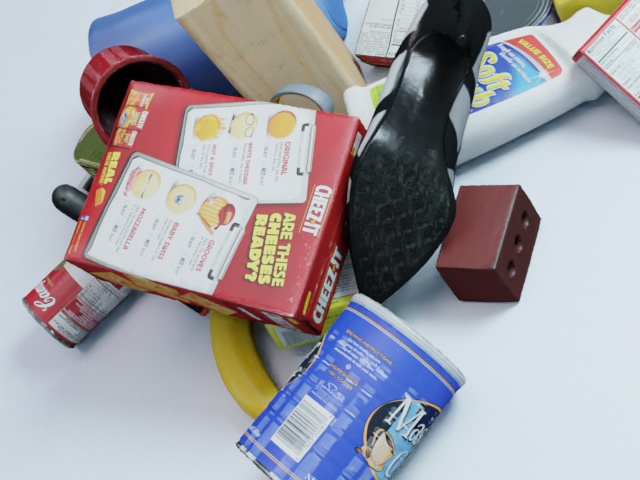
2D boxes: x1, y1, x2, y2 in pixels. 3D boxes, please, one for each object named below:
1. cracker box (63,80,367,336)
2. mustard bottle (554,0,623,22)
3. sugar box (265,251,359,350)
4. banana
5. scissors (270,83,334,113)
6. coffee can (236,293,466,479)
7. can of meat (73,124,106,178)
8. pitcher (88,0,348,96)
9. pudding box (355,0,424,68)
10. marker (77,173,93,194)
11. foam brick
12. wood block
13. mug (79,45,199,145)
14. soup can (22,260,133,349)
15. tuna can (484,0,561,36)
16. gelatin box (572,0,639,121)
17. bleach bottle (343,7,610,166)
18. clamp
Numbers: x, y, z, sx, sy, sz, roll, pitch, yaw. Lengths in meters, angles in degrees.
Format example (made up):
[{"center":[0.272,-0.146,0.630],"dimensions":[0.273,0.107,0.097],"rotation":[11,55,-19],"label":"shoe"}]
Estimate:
[{"center":[-0.078,-0.028,0.856],"dimensions":[0.214,0.072,0.164],"rotation":[12,76,24],"label":"cracker box"},{"center":[0.255,-0.273,0.928],"dimensions":[0.096,0.058,0.191],"rotation":[-9,54,28],"label":"mustard bottle"},{"center":[-0.006,0.001,0.907],"dimensions":[0.093,0.048,0.176],"rotation":[-14,48,8],"label":"sugar box"},{"center":[-0.062,0.076,0.905],"dimensions":[0.070,0.037,0.198],"rotation":[-19,50,20],"label":"banana"},{"center":[-0.037,-0.092,0.941],"dimensions":[0.016,0.096,0.202],"rotation":[-52,19,-24],"label":"scissors"},{"center":[0.022,0.124,0.768],"dimensions":[0.140,0.102,0.103],"rotation":[-51,46,-8],"label":"coffee can"},{"center":[-0.184,-0.071,1.059],"dimensions":[0.102,0.083,0.057],"rotation":[15,68,40],"label":"can of meat"},{"center":[-0.098,-0.210,1.083],"dimensions":[0.243,0.145,0.149],"rotation":[-20,62,16],"label":"pitcher"},{"center":[0.089,-0.214,0.990],"dimensions":[0.090,0.039,0.113],"rotation":[15,91,39],"label":"pudding box"},{"center":[-0.227,-0.089,1.145],"dimensions":[0.020,0.020,0.121],"rotation":[19,71,41],"label":"marker"},{"center":[0.130,0.002,0.819],"dimensions":[0.051,0.053,0.078],"rotation":[2,61,34],"label":"foam brick"},{"center":[-0.040,-0.176,0.953],"dimensions":[0.090,0.206,0.091],"rotation":[-28,47,14],"label":"wood block"},{"center":[-0.161,-0.131,0.977],"dimensions":[0.117,0.093,0.082],"rotation":[-5,22,-24],"label":"mug"},{"center":[-0.222,0.044,1.013],"dimensions":[0.102,0.068,0.069],"rotation":[-44,46,-2],"label":"soup can"},{"center":[0.171,-0.197,0.947],"dimensions":[0.086,0.033,0.086],"rotation":[-18,51,23],"label":"tuna can"},{"center":[0.252,-0.139,0.823],"dimensions":[0.089,0.030,0.073],"rotation":[43,86,4],"label":"gelatin box"},{"center":[0.149,-0.132,0.895],"dimensions":[0.251,0.068,0.102],"rotation":[-25,56,15],"label":"bleach bottle"},{"center":[-0.164,0.004,0.964],"dimensions":[0.172,0.120,0.039],"rotation":[39,106,22],"label":"clamp"}]
